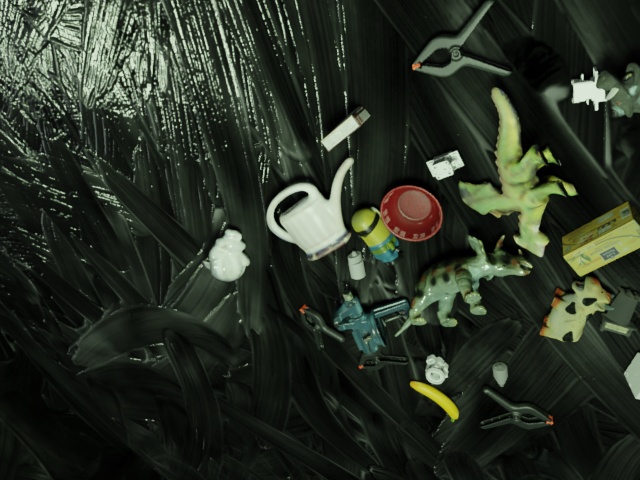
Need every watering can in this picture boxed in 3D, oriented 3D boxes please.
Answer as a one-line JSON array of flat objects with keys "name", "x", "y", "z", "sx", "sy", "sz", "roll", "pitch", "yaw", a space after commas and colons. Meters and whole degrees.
[{"name": "watering can", "x": 0.004, "y": -0.071, "z": 1.406, "sx": 0.343, "sy": 0.106, "sz": 0.222, "roll": -28, "pitch": 106, "yaw": 34}]

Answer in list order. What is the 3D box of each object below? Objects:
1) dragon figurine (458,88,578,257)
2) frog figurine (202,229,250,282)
[{"name": "dragon figurine", "x": 0.429, "y": -0.135, "z": 1.193, "sx": 0.239, "sy": 0.124, "sz": 0.408, "roll": -30, "pitch": 103, "yaw": 42}, {"name": "frog figurine", "x": -0.276, "y": 0.049, "z": 1.598, "sx": 0.136, "sy": 0.125, "sz": 0.157, "roll": 22, "pitch": 123, "yaw": -31}]
